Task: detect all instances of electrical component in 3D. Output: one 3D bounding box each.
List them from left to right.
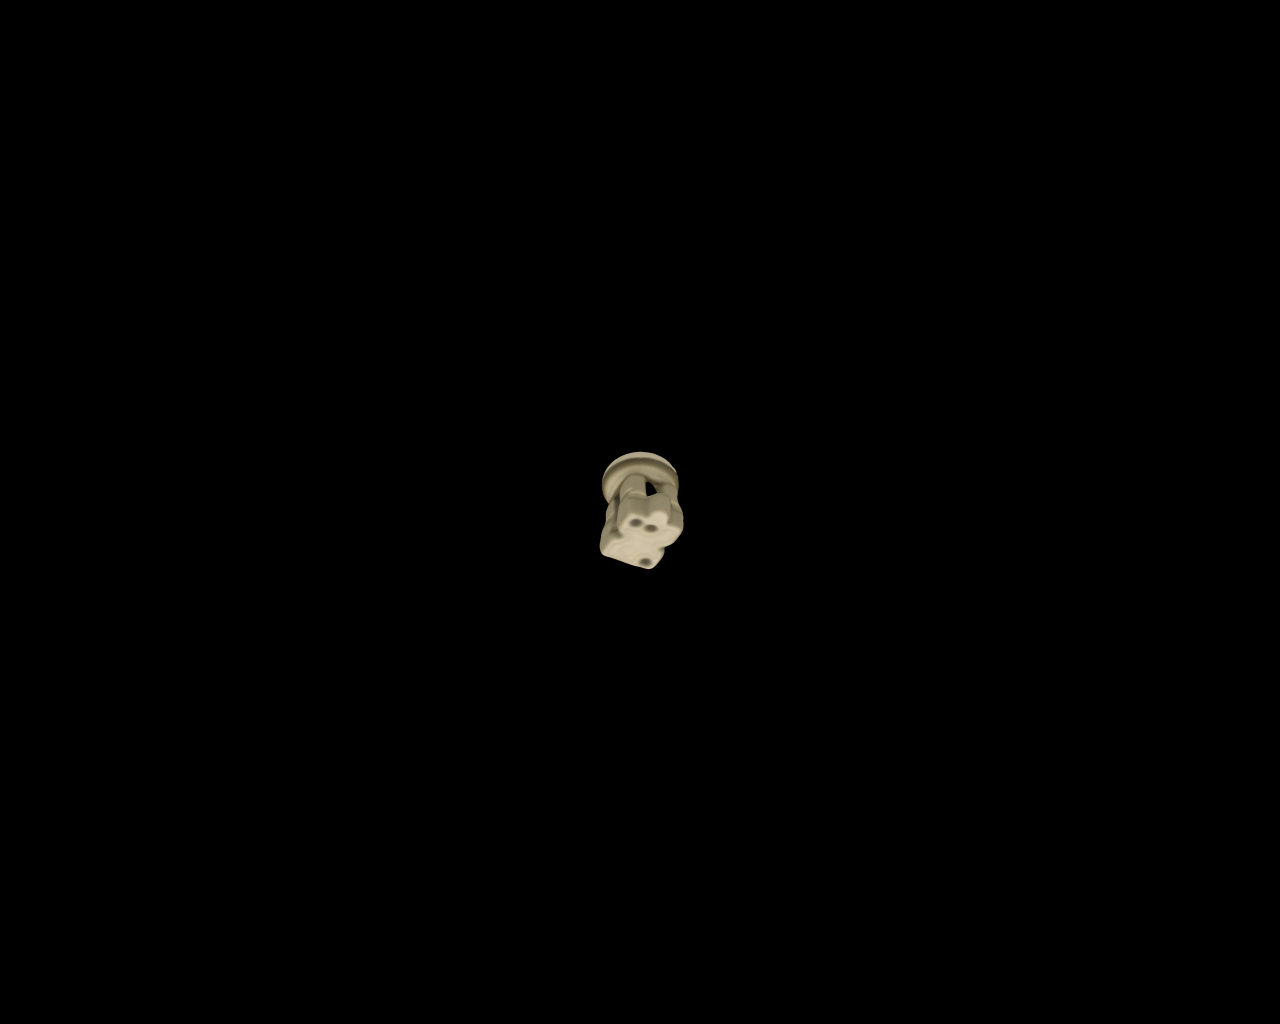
[{"bbox_3d":[0.001,-0.003,0.650,0.048,0.055,0.066,19,-46,-19],"label":"electrical component"}]
